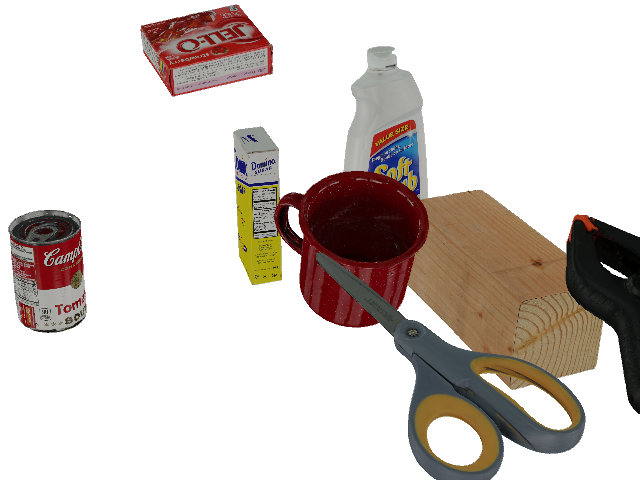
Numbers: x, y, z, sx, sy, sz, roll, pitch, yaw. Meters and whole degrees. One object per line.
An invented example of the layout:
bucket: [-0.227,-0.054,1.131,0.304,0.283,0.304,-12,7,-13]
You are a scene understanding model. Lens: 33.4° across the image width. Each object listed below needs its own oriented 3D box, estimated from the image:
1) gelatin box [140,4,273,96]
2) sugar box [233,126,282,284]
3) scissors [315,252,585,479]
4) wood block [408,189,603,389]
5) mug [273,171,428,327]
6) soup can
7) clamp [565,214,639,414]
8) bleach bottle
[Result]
gelatin box: [-0.092,-0.155,0.864,0.089,0.030,0.073,-17,44,-18]
sugar box: [-0.079,-0.044,1.328,0.048,0.176,0.093,-9,25,-13]
scissors: [0.043,0.067,0.574,0.202,0.016,0.096,26,47,34]
wood block: [0.163,0.038,0.991,0.090,0.090,0.206,-10,29,-21]
mug: [0.017,0.005,0.785,0.117,0.081,0.093,25,51,15]
soup can: [-0.266,0.031,1.043,0.068,0.102,0.068,2,28,-1]
clamp: [0.232,0.044,0.727,0.120,0.039,0.171,-2,45,-19]
bleach bottle: [0.065,-0.083,1.160,0.102,0.251,0.068,-10,23,-12]
